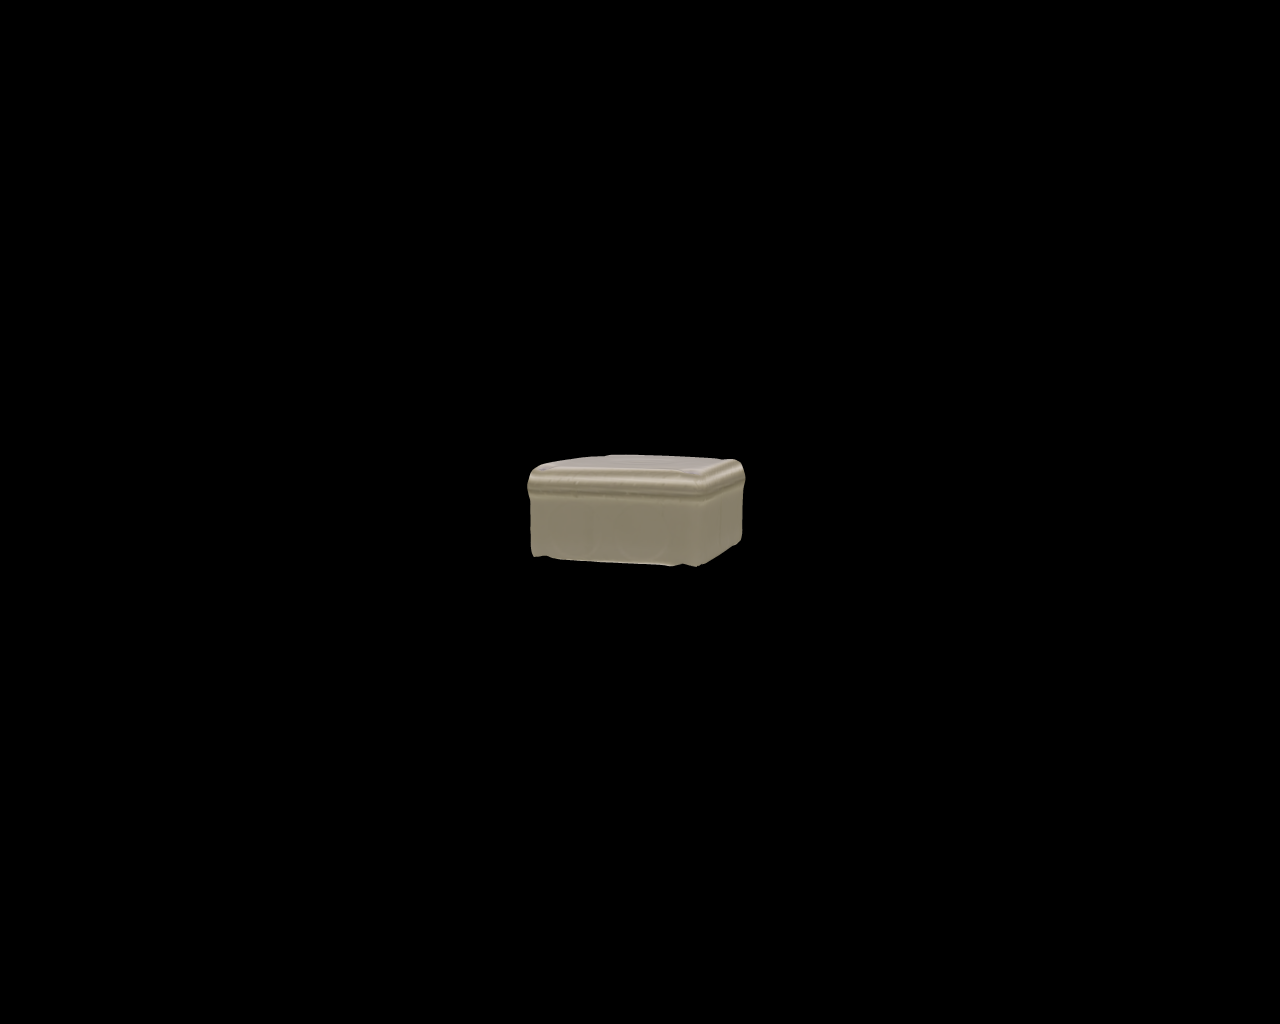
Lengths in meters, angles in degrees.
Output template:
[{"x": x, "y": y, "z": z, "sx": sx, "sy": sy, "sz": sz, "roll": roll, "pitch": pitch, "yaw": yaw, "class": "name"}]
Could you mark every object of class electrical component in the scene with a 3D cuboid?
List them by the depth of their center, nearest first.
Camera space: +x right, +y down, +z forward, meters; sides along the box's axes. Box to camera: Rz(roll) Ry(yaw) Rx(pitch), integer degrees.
[{"x": 0.001, "y": -0.003, "z": 0.650, "sx": 0.109, "sy": 0.056, "sz": 0.109, "roll": 3, "pitch": 8, "yaw": 19, "class": "electrical component"}]
